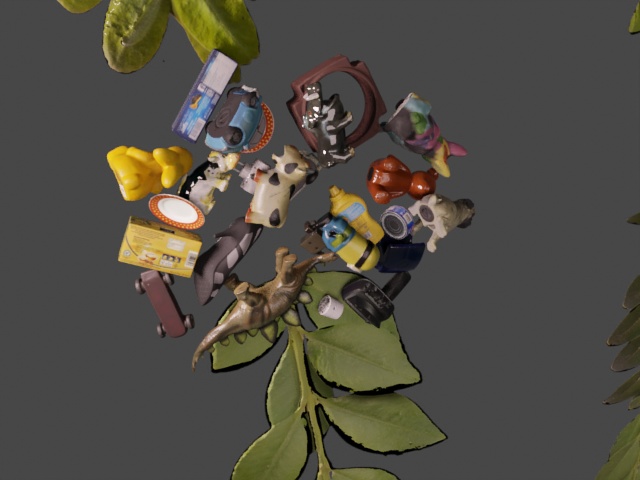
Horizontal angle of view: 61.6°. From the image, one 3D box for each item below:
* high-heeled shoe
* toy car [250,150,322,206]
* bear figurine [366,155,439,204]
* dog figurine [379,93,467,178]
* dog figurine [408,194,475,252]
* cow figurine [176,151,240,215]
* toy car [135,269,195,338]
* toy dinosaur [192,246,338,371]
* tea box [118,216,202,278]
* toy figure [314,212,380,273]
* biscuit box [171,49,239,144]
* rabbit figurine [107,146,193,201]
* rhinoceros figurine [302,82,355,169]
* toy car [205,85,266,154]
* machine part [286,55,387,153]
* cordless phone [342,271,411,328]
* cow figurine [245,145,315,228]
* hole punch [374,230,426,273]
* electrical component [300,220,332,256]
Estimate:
[{"bbox_3d":[-0.225,0.051,1.331,0.145,0.086,0.248,-14,-43,-45],"label":"high-heeled shoe"},{"bbox_3d":[-0.082,-0.132,1.301,0.202,0.056,0.073,-45,-72,1],"label":"toy car"},{"bbox_3d":[0.220,-0.139,1.353,0.196,0.132,0.120,13,-78,-15],"label":"bear figurine"},{"bbox_3d":[0.262,-0.248,1.305,0.219,0.191,0.108,35,-90,-9],"label":"dog figurine"},{"bbox_3d":[0.332,-0.082,1.382,0.190,0.121,0.172,-32,-20,-24],"label":"dog figurine"},{"bbox_3d":[-0.254,-0.148,1.231,0.098,0.068,0.167,31,-75,-12],"label":"cow figurine"},{"bbox_3d":[-0.378,0.153,1.312,0.089,0.053,0.201,-17,-63,1],"label":"toy car"},{"bbox_3d":[-0.153,0.168,1.362,0.471,0.105,0.198,-30,-62,0],"label":"toy dinosaur"},{"bbox_3d":[-0.373,0.017,1.256,0.169,0.068,0.098,18,-78,-21],"label":"tea box"},{"bbox_3d":[0.069,0.006,1.326,0.180,0.082,0.089,47,-44,-13],"label":"toy figure"},{"bbox_3d":[-0.255,-0.314,1.178,0.059,0.063,0.202,28,-81,-25],"label":"biscuit box"},{"bbox_3d":[-0.355,-0.162,1.168,0.173,0.162,0.121,-22,-77,-28],"label":"rabbit figurine"},{"bbox_3d":[0.016,-0.254,1.190,0.112,0.073,0.190,-13,-65,0],"label":"rhinoceros figurine"},{"bbox_3d":[-0.174,-0.254,1.188,0.102,0.109,0.161,32,-95,-47],"label":"toy car"},{"bbox_3d":[0.040,-0.310,1.258,0.201,0.087,0.200,-33,-65,-5],"label":"machine part"},{"bbox_3d":[0.164,0.133,1.470,0.184,0.089,0.146,-49,-65,-9],"label":"cordless phone"},{"bbox_3d":[-0.090,-0.122,1.229,0.127,0.085,0.194,14,-82,-9],"label":"cow figurine"},{"bbox_3d":[0.212,0.039,1.437,0.142,0.092,0.115,-5,-66,-19],"label":"hole punch"},{"bbox_3d":[-0.004,-0.004,1.379,0.102,0.045,0.078,32,-54,-22],"label":"electrical component"}]
